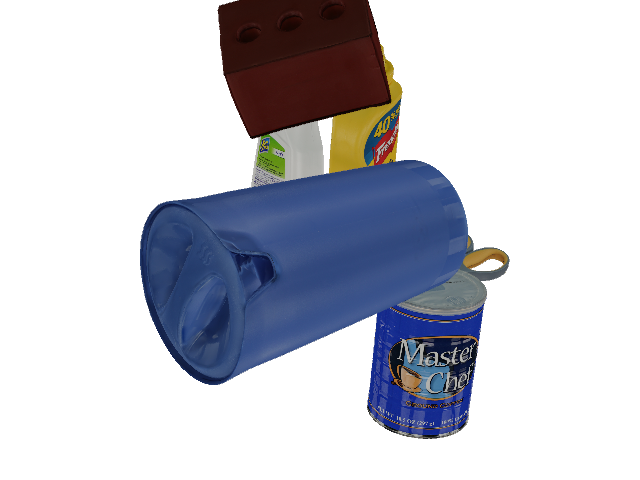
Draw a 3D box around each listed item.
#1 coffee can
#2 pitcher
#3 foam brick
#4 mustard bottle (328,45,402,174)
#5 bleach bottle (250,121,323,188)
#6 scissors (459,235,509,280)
[{"bbox_3d":[0.102,0.106,1.040,0.103,0.140,0.103,4,23,-2],"label":"coffee can"},{"bbox_3d":[-0.011,0.013,0.823,0.242,0.145,0.149,-16,41,-37],"label":"pitcher"},{"bbox_3d":[-0.008,-0.095,0.547,0.078,0.053,0.051,-14,-35,9],"label":"foam brick"},{"bbox_3d":[0.043,-0.100,1.016,0.058,0.192,0.096,21,42,21],"label":"mustard bottle"},{"bbox_3d":[-0.033,-0.070,1.201,0.067,0.251,0.103,-9,23,-40],"label":"bleach bottle"},{"bbox_3d":[0.127,0.029,1.209,0.201,0.016,0.096,-11,41,-33],"label":"scissors"}]
